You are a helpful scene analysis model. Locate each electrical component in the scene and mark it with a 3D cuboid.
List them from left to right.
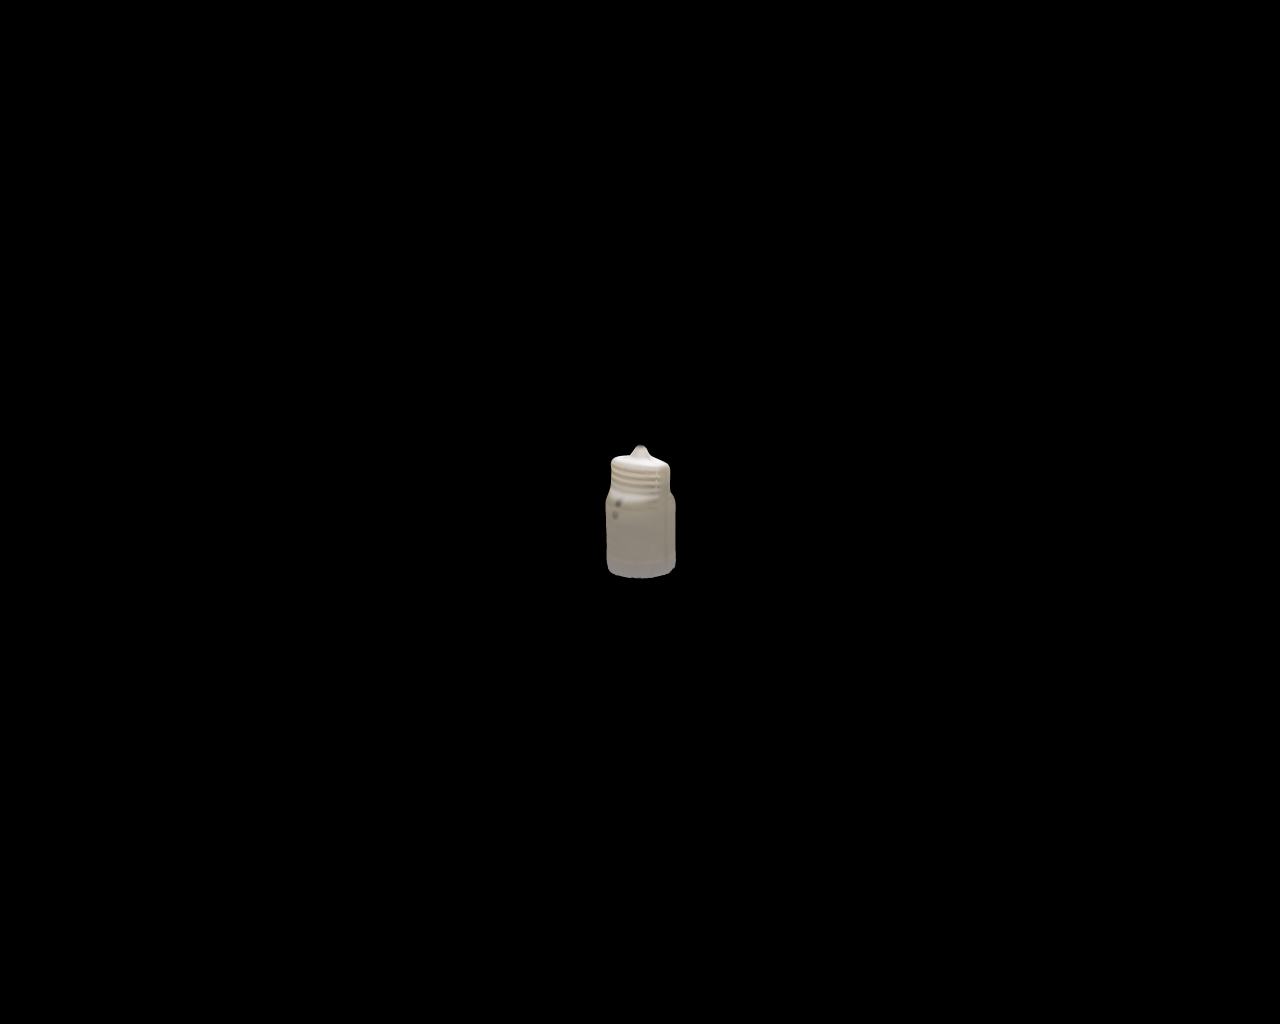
[{"bbox_3d":[0.001,-0.003,0.650,0.043,0.080,0.043,0,15,0],"label":"electrical component"}]
